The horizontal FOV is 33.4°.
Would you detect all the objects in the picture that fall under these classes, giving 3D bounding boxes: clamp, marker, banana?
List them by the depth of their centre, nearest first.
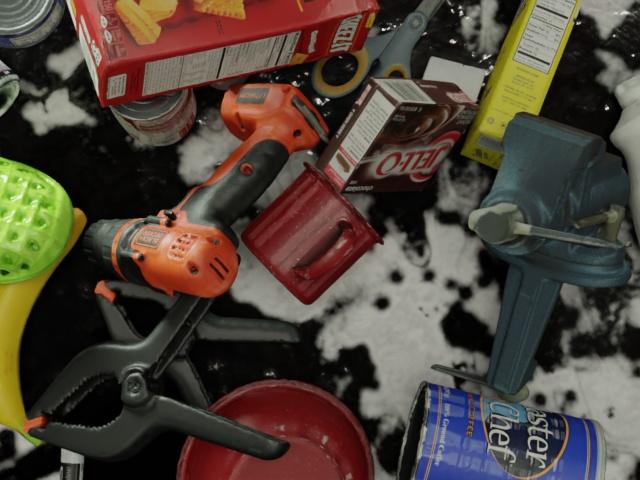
[{"bbox_3d":[-0.128,0.122,0.818,0.210,0.036,0.164,-27,69,9],"label":"clamp"},{"bbox_3d":[-0.202,0.225,0.859,0.020,0.020,0.121,2,83,-1],"label":"marker"},{"bbox_3d":[-0.112,0.093,0.868,0.171,0.039,0.120,24,81,2],"label":"clamp"},{"bbox_3d":[-0.243,0.065,0.871,0.069,0.037,0.198,12,85,-24],"label":"banana"}]

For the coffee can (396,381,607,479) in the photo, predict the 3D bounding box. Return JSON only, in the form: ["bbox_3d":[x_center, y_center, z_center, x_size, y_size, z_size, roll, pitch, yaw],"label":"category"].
[{"bbox_3d":[0.138,0.175,0.831,0.140,0.103,0.103,13,83,0],"label":"coffee can"}]

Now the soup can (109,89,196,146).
[{"bbox_3d":[-0.136,-0.117,0.860,0.068,0.102,0.068,0,83,-1],"label":"soup can"}]

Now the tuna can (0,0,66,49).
[{"bbox_3d":[-0.261,-0.208,0.902,0.086,0.034,0.086,0,83,-2],"label":"tuna can"}]

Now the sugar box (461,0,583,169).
[{"bbox_3d":[0.171,-0.152,0.877,0.048,0.093,0.176,20,82,0],"label":"sugar box"}]

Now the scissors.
[{"bbox_3d":[0.061,-0.186,0.917,0.096,0.016,0.202,21,83,1],"label":"scissors"}]

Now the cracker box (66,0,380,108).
[{"bbox_3d":[-0.084,-0.206,0.799,0.213,0.072,0.164,-16,75,-17],"label":"cracker box"}]

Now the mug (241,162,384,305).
[{"bbox_3d":[-0.006,0.001,0.846,0.081,0.117,0.093,-44,114,-1],"label":"mug"}]

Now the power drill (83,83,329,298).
[{"bbox_3d":[-0.092,-0.040,0.844,0.057,0.185,0.187,49,66,-35],"label":"power drill"}]

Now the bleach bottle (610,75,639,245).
[{"bbox_3d":[0.300,-0.015,0.881,0.102,0.068,0.251,-22,82,-4],"label":"bleach bottle"}]

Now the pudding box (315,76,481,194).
[{"bbox_3d":[0.062,-0.081,0.831,0.039,0.113,0.090,50,123,29],"label":"pudding box"}]

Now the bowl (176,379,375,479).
[{"bbox_3d":[-0.030,0.193,0.833,0.162,0.055,0.162,0,92,-10],"label":"bowl"}]
